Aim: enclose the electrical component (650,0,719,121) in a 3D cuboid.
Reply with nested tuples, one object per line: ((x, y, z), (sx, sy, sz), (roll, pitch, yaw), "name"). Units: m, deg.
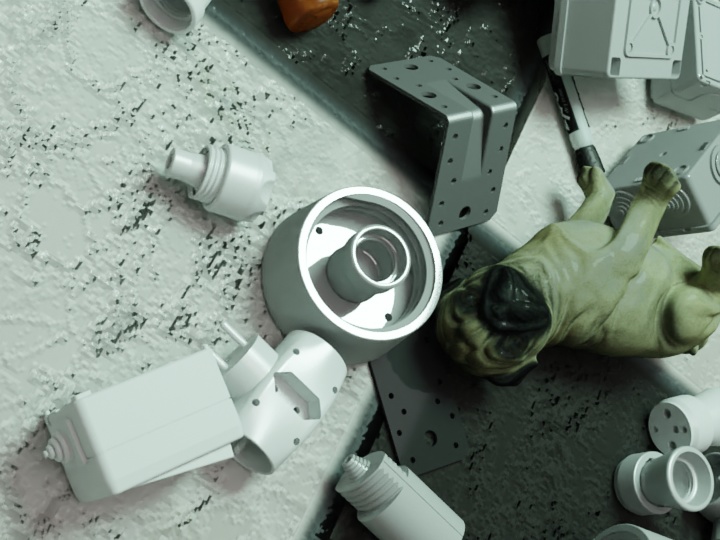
((0.280, -0.181, 0.896), (0.062, 0.061, 0.096), (13, 69, -28), "electrical component")

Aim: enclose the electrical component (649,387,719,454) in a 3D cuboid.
((0.249, 0.113, 0.798), (0.055, 0.045, 0.045), (-7, 79, -32), "electrical component")

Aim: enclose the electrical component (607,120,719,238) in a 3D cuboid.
((0.240, -0.069, 0.816), (0.100, 0.100, 0.048), (-45, 113, -33), "electrical component")

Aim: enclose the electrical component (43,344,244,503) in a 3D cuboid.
((-0.119, 0.088, 0.572), (0.096, 0.062, 0.061), (-21, 87, -34), "electrical component")

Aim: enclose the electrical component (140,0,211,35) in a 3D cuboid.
((-0.109, -0.177, 0.672), (0.040, 0.040, 0.046), (40, 54, -15), "electrical component")

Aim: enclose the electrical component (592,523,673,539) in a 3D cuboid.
((0.169, 0.215, 0.685), (0.060, 0.108, 0.108), (29, 62, -14), "electrical component")

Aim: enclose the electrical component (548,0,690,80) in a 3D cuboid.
((0.199, -0.199, 0.811), (0.109, 0.056, 0.108), (-9, 109, -45), "electrical component")

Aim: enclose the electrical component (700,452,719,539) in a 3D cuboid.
((0.282, 0.187, 0.797), (0.077, 0.044, 0.079), (30, 62, -21), "electrical component")

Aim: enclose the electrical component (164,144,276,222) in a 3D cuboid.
((-0.086, -0.056, 0.647), (0.062, 0.043, 0.043), (17, 67, -25), "electrical component")

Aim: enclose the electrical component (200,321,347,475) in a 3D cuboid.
((-0.059, 0.064, 0.627), (0.079, 0.043, 0.077), (46, 58, -12), "electrical component")

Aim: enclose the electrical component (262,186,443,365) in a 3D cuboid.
((0.000, 0.000, 0.667), (0.108, 0.060, 0.108), (9, 70, -24), "electrical component")

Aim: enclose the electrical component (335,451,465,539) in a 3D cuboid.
((0.020, 0.141, 0.652), (0.081, 0.043, 0.043), (45, 58, -12), "electrical component")

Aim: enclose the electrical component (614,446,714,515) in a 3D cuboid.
((0.214, 0.150, 0.760), (0.045, 0.055, 0.045), (10, 71, -29), "electrical component")
